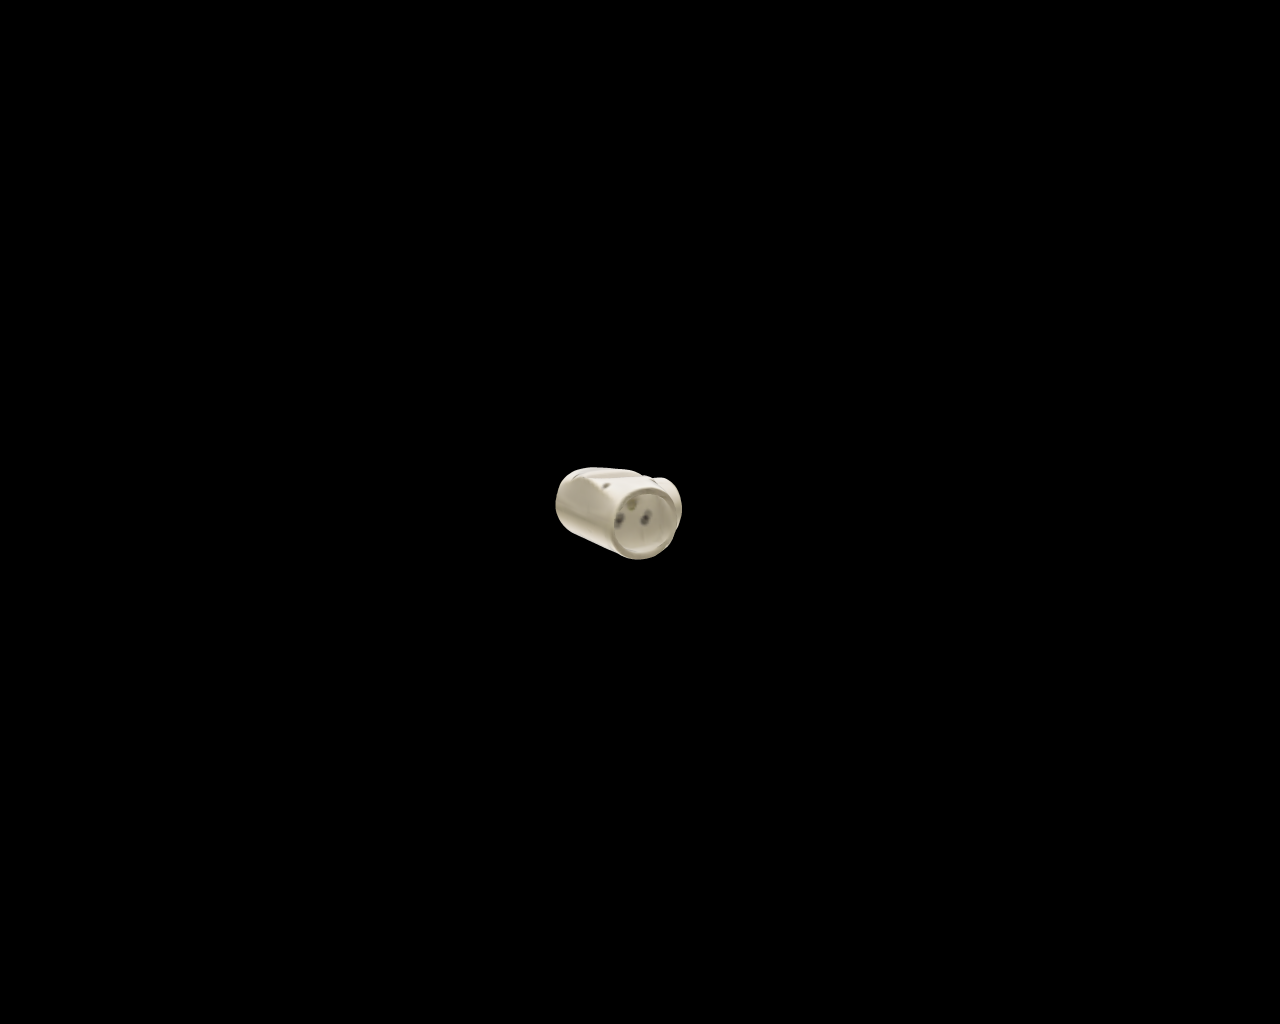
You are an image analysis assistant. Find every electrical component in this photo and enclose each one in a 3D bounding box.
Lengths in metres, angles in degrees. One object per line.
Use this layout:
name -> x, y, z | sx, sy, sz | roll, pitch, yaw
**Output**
electrical component -> 0.001, -0.003, 0.650 | 0.079, 0.043, 0.077 | -6, 13, -27
